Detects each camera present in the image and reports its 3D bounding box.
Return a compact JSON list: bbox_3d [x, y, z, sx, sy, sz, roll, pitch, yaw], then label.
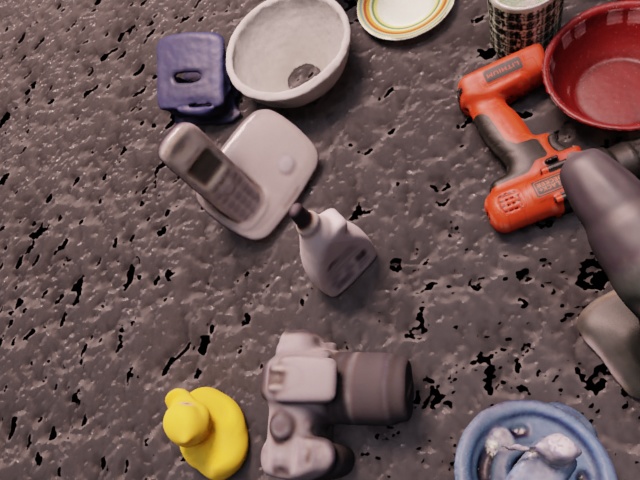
[{"bbox_3d":[0.017,0.158,0.552,0.136,0.101,0.143,-4,68,18],"label":"camera"}]

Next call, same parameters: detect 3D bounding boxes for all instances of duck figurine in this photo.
[{"bbox_3d":[-0.126,0.198,0.594,0.077,0.086,0.104,-37,62,2],"label":"duck figurine"}]

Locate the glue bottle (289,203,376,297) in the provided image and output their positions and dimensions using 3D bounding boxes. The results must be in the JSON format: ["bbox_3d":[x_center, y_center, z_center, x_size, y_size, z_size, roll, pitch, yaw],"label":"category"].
[{"bbox_3d":[0.005,0.002,0.579,0.078,0.173,0.037,-44,62,-2],"label":"glue bottle"}]

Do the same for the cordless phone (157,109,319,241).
[{"bbox_3d":[-0.090,-0.095,0.644,0.094,0.185,0.148,28,80,27],"label":"cordless phone"}]

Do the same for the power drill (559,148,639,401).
[{"bbox_3d":[0.262,0.056,0.448,0.075,0.209,0.229,-34,62,4],"label":"power drill"}]

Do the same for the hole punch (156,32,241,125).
[{"bbox_3d":[-0.165,-0.215,0.772,0.108,0.091,0.101,1,70,20],"label":"hole punch"}]

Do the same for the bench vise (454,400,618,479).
[{"bbox_3d":[0.147,0.211,0.419,0.121,0.220,0.207,16,75,24],"label":"bench vise"}]

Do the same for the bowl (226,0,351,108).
[{"bbox_3d":[-0.033,-0.233,0.742,0.167,0.075,0.167,-7,67,16],"label":"bowl"}]
